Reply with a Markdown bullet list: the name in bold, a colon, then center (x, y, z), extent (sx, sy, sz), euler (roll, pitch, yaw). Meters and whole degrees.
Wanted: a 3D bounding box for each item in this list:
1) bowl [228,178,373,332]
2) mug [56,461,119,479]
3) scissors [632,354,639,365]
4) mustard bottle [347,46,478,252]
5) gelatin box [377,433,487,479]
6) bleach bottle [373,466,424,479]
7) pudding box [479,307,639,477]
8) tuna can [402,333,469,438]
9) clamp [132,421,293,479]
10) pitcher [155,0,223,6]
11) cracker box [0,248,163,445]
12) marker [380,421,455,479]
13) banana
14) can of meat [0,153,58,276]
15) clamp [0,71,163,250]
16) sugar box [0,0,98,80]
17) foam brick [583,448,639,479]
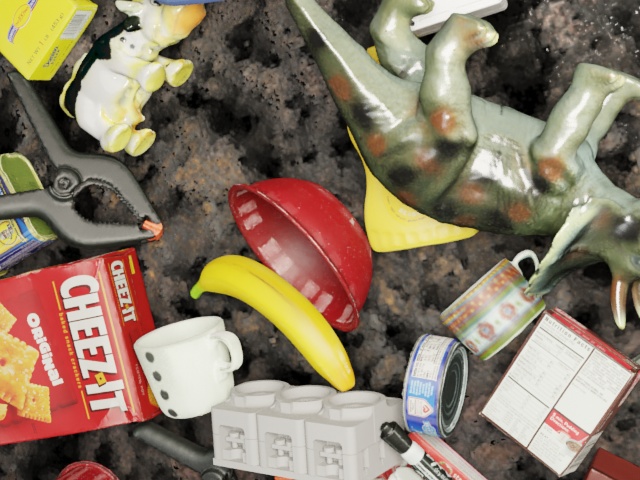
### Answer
- **bowl**: center (-0.006, 0.001, 0.917), extent (0.055, 0.162, 0.162), euler (-41, 81, -17)
- **mug**: center (-0.241, 0.274, 1.066), extent (0.117, 0.081, 0.093), euler (-29, 87, 23)
- **scissors**: center (0.286, 0.065, 0.864), extent (0.202, 0.016, 0.096), euler (-20, 88, 24)
- **mustard bottle**: center (0.073, -0.090, 0.899), extent (0.096, 0.058, 0.191), euler (-10, 94, 18)
- **gelatin box**: center (0.098, 0.220, 0.953), extent (0.089, 0.030, 0.073), euler (41, 110, 10)
- **bleach bottle**: center (0.034, 0.308, 0.955), extent (0.103, 0.068, 0.251), euler (33, 116, 15)
- **pudding box**: center (0.199, 0.126, 0.888), extent (0.090, 0.039, 0.114), euler (38, 108, 26)
- **tuna can**: center (0.099, 0.124, 0.907), extent (0.034, 0.086, 0.086), euler (8, 101, 23)
- **clamp**: center (-0.105, 0.222, 1.029), extent (0.172, 0.039, 0.120), euler (-16, 97, 17)
- **pitcher**: center (-0.053, -0.293, 0.880), extent (0.243, 0.145, 0.149), euler (0, 128, 18)
- **cracker box**: center (-0.269, 0.110, 1.057), extent (0.214, 0.072, 0.164), euler (-12, 94, 22)
- **marker**: center (0.094, 0.195, 0.902), extent (0.020, 0.020, 0.121), euler (-39, 106, 22)
- **banana**: center (-0.042, 0.062, 0.959), extent (0.198, 0.037, 0.070), euler (30, 140, 31)
- **can of meat**: center (-0.317, -0.026, 1.062), extent (0.084, 0.057, 0.102), euler (-29, 87, 21)
- **clamp**: center (-0.243, -0.061, 1.016), extent (0.210, 0.036, 0.164), euler (19, 78, -3)
- **sugar box**: center (-0.304, -0.246, 1.029), extent (0.176, 0.048, 0.093), euler (44, 110, 9)
- **foam brick**: center (0.238, 0.225, 0.889), extent (0.053, 0.051, 0.078), euler (26, 107, 15)
